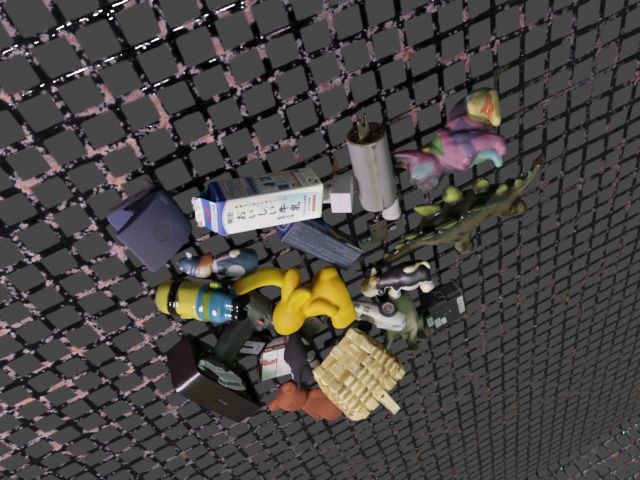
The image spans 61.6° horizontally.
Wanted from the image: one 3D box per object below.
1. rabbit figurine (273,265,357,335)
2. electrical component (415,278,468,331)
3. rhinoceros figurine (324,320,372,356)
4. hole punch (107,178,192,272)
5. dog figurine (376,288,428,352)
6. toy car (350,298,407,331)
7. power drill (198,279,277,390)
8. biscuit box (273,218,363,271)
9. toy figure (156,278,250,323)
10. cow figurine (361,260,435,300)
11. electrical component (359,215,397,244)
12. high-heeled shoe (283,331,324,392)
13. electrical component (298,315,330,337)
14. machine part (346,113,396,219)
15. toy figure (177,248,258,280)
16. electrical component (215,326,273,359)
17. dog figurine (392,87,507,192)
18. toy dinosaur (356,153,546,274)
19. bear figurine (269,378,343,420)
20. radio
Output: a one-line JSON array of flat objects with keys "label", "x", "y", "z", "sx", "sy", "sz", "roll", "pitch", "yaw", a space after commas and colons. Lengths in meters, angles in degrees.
[{"label": "rabbit figurine", "x": -0.025, "y": 0.138, "z": 1.145, "sx": 0.173, "sy": 0.122, "sz": 0.162, "roll": -29, "pitch": 138, "yaw": -7}, {"label": "electrical component", "x": 0.322, "y": 0.180, "z": 1.445, "sx": 0.134, "sy": 0.058, "sz": 0.114, "roll": -27, "pitch": 132, "yaw": -5}, {"label": "rhinoceros figurine", "x": 0.071, "y": 0.275, "z": 1.386, "sx": 0.112, "sy": 0.073, "sz": 0.190, "roll": -4, "pitch": 126, "yaw": -39}, {"label": "hole punch", "x": -0.291, "y": -0.022, "z": 0.937, "sx": 0.116, "sy": 0.092, "sz": 0.142, "roll": -35, "pitch": 131, "yaw": -3}, {"label": "dog figurine", "x": 0.206, "y": 0.165, "z": 1.359, "sx": 0.121, "sy": 0.172, "sz": 0.190, "roll": -3, "pitch": 103, "yaw": 10}, {"label": "toy car", "x": 0.102, "y": 0.166, "z": 1.254, "sx": 0.202, "sy": 0.056, "sz": 0.073, "roll": 11, "pitch": 156, "yaw": 12}, {"label": "power drill", "x": -0.154, "y": 0.206, "z": 1.136, "sx": 0.231, "sy": 0.086, "sz": 0.207, "roll": 49, "pitch": 56, "yaw": -38}, {"label": "biscuit box", "x": -0.002, "y": -0.003, "z": 1.121, "sx": 0.202, "sy": 0.059, "sz": 0.063, "roll": 27, "pitch": 111, "yaw": -41}, {"label": "toy figure", "x": -0.229, "y": 0.115, "z": 1.035, "sx": 0.089, "sy": 0.180, "sz": 0.082, "roll": 51, "pitch": 51, "yaw": -63}, {"label": "cow figurine", "x": 0.171, "y": 0.089, "z": 1.218, "sx": 0.167, "sy": 0.068, "sz": 0.098, "roll": -14, "pitch": 155, "yaw": 8}, {"label": "electrical component", "x": 0.128, "y": -0.026, "z": 1.199, "sx": 0.094, "sy": 0.021, "sz": 0.063, "roll": -23, "pitch": 133, "yaw": -8}, {"label": "high-heeled shoe", "x": -0.033, "y": 0.275, "z": 1.310, "sx": 0.086, "sy": 0.248, "sz": 0.145, "roll": -5, "pitch": 89, "yaw": 11}, {"label": "electrical component", "x": -0.027, "y": 0.196, "z": 1.284, "sx": 0.078, "sy": 0.045, "sz": 0.102, "roll": 36, "pitch": 103, "yaw": -26}, {"label": "machine part", "x": 0.103, "y": -0.140, "z": 1.055, "sx": 0.079, "sy": 0.079, "sz": 0.242, "roll": -26, "pitch": 133, "yaw": -7}, {"label": "toy figure", "x": -0.201, "y": 0.047, "z": 1.060, "sx": 0.154, "sy": 0.058, "sz": 0.064, "roll": -8, "pitch": 113, "yaw": -20}, {"label": "electrical component", "x": -0.175, "y": 0.226, "z": 1.226, "sx": 0.119, "sy": 0.048, "sz": 0.075, "roll": 20, "pitch": 114, "yaw": -40}, {"label": "dog figurine", "x": 0.251, "y": -0.196, "z": 1.070, "sx": 0.219, "sy": 0.191, "sz": 0.108, "roll": -8, "pitch": 172, "yaw": 9}, {"label": "toy dinosaur", "x": 0.288, "y": -0.042, "z": 1.187, "sx": 0.471, "sy": 0.105, "sz": 0.198, "roll": -40, "pitch": 148, "yaw": 29}, {"label": "bear figurine", "x": -0.033, "y": 0.404, "z": 1.420, "sx": 0.196, "sy": 0.132, "sz": 0.120, "roll": 20, "pitch": 115, "yaw": -18}, {"label": "radio", "x": -0.237, "y": 0.309, "z": 1.202, "sx": 0.073, "sy": 0.131, "sz": 0.229, "roll": -38, "pitch": 134, "yaw": 4}]
